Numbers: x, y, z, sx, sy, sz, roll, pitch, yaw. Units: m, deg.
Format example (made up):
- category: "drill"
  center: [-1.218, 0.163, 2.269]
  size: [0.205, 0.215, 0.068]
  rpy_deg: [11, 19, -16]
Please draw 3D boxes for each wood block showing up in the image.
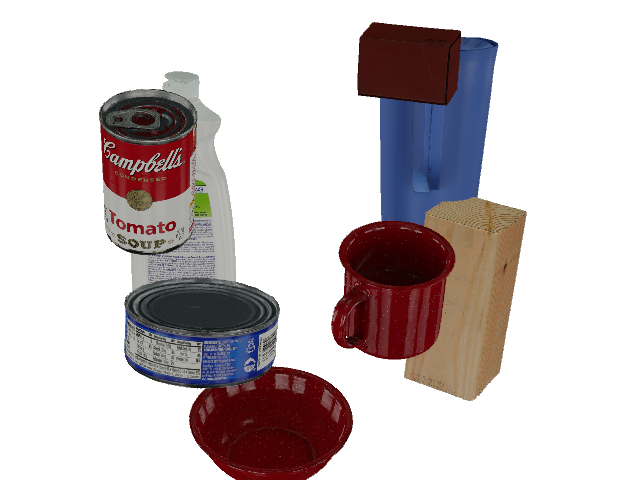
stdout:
- category: "wood block"
  center: [0.164, 0.063, 1.214]
  size: [0.090, 0.206, 0.090]
  rpy_deg: [17, 25, 26]

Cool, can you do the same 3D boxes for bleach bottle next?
- category: "bleach bottle"
  center: [-0.118, -0.025, 0.957]
  size: [0.102, 0.251, 0.068]
  rpy_deg: [0, 23, -10]

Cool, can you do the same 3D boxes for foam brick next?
- category: "foam brick"
  center: [0.074, -0.147, 0.889]
  size: [0.078, 0.051, 0.053]
  rpy_deg: [9, 27, 15]

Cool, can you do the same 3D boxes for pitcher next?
- category: "pitcher"
  center: [0.126, -0.112, 1.220]
  size: [0.149, 0.243, 0.145]
  rpy_deg: [-10, 21, -32]

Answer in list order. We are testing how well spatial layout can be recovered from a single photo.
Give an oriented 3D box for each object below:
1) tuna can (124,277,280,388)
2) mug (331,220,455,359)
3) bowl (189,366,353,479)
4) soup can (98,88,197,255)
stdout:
- category: "tuna can"
  center: [-0.066, 0.050, 0.595]
  size: [0.086, 0.034, 0.086]
  rpy_deg: [4, 17, -2]
- category: "mug"
  center: [0.052, 0.048, 0.865]
  size: [0.093, 0.081, 0.117]
  rpy_deg: [28, 43, 31]
- category: "bowl"
  center: [-0.049, 0.195, 1.064]
  size: [0.162, 0.055, 0.162]
  rpy_deg: [1, 31, -1]
- category: "soup can"
  center: [-0.124, -0.049, 0.771]
  size: [0.068, 0.102, 0.068]
  rpy_deg: [4, 39, -3]
